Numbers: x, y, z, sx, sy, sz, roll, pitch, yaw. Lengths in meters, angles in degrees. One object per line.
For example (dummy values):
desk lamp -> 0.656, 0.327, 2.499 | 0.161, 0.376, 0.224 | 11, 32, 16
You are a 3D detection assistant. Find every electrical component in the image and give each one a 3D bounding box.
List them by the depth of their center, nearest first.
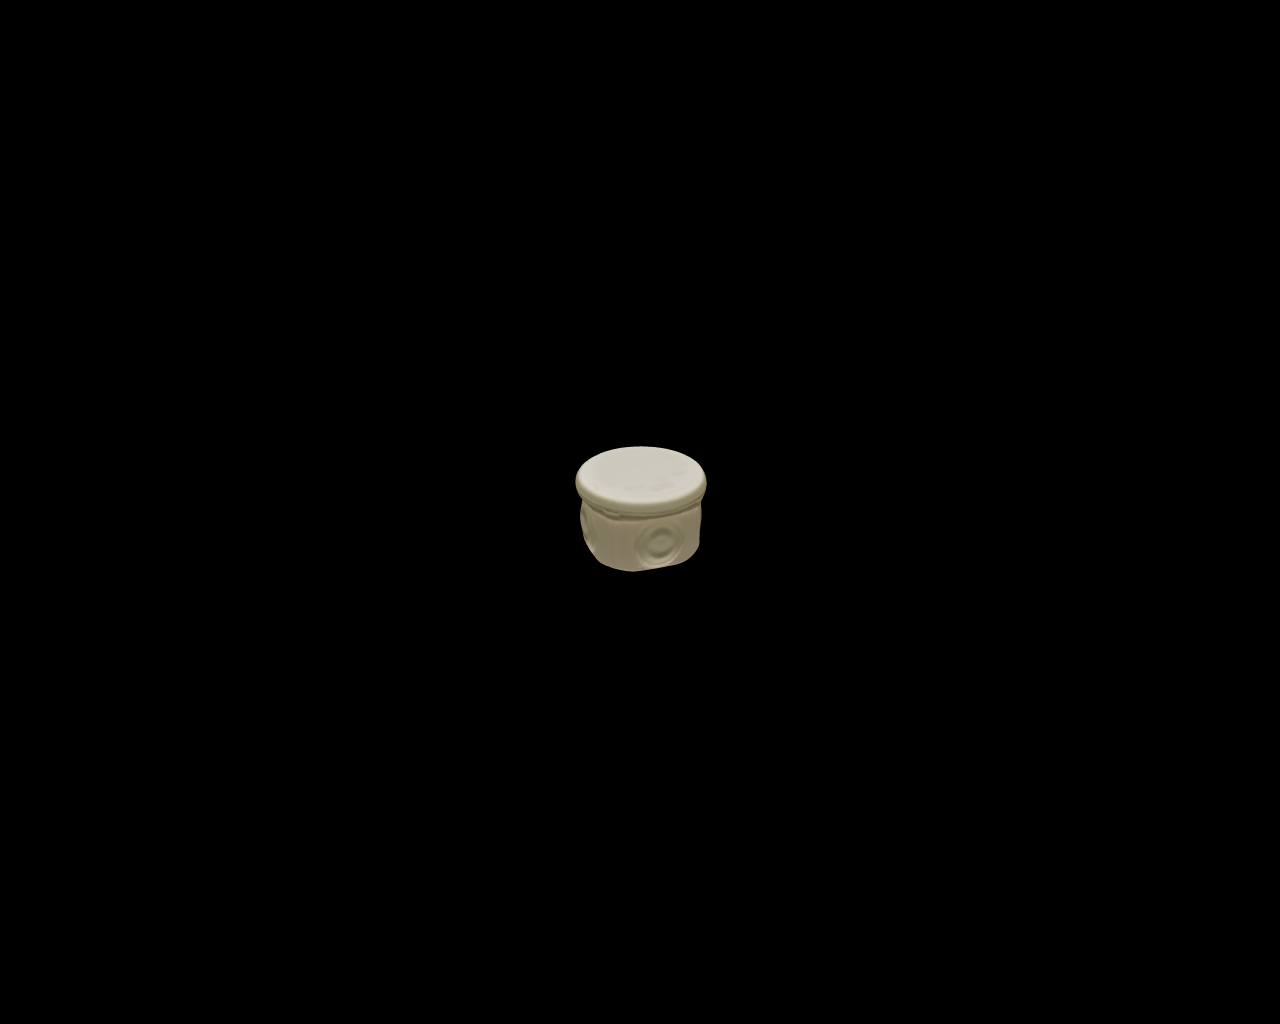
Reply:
electrical component -> 0.001, -0.003, 0.650 | 0.080, 0.050, 0.080 | 0, 29, 0
